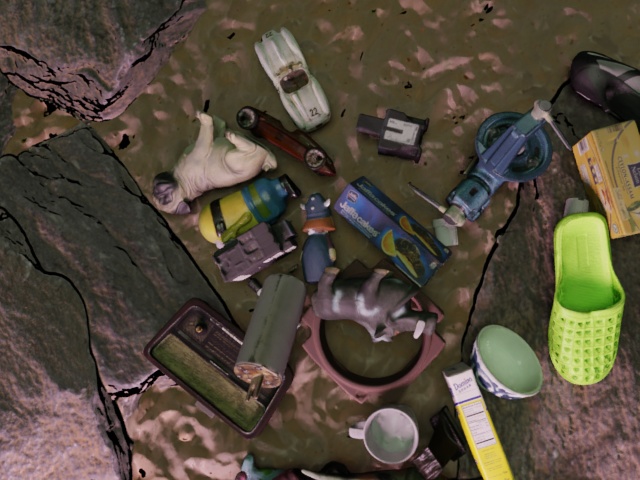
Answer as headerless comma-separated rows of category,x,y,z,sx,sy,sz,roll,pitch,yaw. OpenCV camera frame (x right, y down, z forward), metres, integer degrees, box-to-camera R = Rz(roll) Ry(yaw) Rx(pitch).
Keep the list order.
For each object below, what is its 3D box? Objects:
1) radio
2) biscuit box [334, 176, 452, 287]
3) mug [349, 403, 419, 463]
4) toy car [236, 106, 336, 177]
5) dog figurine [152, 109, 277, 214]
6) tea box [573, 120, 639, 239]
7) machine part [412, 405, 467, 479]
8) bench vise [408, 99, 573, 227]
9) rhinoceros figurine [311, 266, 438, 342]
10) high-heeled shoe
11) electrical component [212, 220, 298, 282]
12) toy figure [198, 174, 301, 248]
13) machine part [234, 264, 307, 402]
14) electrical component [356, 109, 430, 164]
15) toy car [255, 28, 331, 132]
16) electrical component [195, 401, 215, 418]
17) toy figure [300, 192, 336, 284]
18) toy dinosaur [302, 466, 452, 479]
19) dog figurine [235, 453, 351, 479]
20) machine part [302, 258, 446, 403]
radio,-0.161,0.208,0.891,0.230,0.073,0.131,36,73,9
biscuit box,0.118,-0.017,0.888,0.203,0.063,0.059,42,125,10
mug,0.105,0.297,0.845,0.110,0.107,0.080,-11,80,14
toy car,-0.055,-0.171,0.924,0.202,0.089,0.053,31,92,10
dog figurine,-0.186,-0.107,0.937,0.172,0.121,0.190,33,100,19
tea box,0.469,-0.090,0.847,0.068,0.098,0.169,-15,84,6
machine part,0.186,0.313,0.823,0.039,0.139,0.084,-26,84,33
bench vise,0.273,-0.124,0.815,0.224,0.240,0.129,-34,77,-14
rhinoceros figurine,0.081,0.096,0.801,0.190,0.073,0.112,10,84,8
high-heeled shoe,0.535,-0.241,0.886,0.249,0.086,0.145,9,53,-9
electrical component,-0.101,0.015,0.897,0.134,0.115,0.058,-31,86,3
toy figure,-0.123,-0.054,0.926,0.180,0.082,0.089,-34,70,7
machine part,-0.075,0.140,0.852,0.079,0.079,0.243,9,52,8
electrical component,0.123,-0.182,0.925,0.119,0.047,0.074,11,85,9
toy car,-0.048,-0.286,0.953,0.073,0.056,0.201,-28,82,3
electrical component,-0.181,0.268,0.926,0.094,0.021,0.063,34,88,10
toy figure,-0.004,-0.003,0.917,0.064,0.057,0.154,1,79,2
toy dinosaur,0.179,0.420,0.796,0.405,0.192,0.131,41,128,13
dog figurine,-0.038,0.436,0.850,0.219,0.108,0.191,14,85,6
machine part,0.086,0.145,0.875,0.201,0.087,0.201,43,91,11
